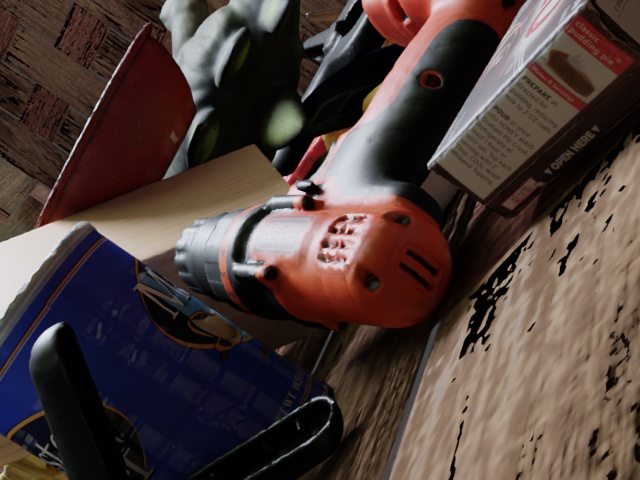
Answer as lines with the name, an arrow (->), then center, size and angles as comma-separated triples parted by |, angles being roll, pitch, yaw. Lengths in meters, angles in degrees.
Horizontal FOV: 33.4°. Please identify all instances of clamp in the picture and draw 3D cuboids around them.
clamp -> 0.018, -0.154, 0.897 | 0.210, 0.036, 0.164 | -40, 30, 54
clamp -> -0.062, 0.114, 0.432 | 0.039, 0.120, 0.172 | -80, 3, -60

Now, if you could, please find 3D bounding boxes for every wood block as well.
wood block -> -0.107, 0.034, 0.611 | 0.206, 0.090, 0.091 | -23, 32, -11

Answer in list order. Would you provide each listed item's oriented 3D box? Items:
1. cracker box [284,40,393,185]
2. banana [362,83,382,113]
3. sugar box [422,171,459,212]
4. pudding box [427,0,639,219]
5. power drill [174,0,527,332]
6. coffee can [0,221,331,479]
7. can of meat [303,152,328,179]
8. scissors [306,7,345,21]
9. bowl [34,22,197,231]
cracker box -> 0.054, -0.135, 1.000 | 0.214, 0.072, 0.164 | -53, 6, 34
banana -> 0.091, -0.134, 0.670 | 0.037, 0.070, 0.198 | -14, -33, -41
sugar box -> 0.041, -0.037, 0.605 | 0.093, 0.048, 0.176 | -55, 3, 5
pudding box -> 0.092, -0.071, 0.368 | 0.090, 0.039, 0.113 | -49, 8, 50
power drill -> 0.018, -0.047, 0.485 | 0.185, 0.057, 0.187 | 4, 63, 56
coffee can -> -0.081, 0.072, 0.497 | 0.103, 0.140, 0.103 | -55, 4, 6
can of meat -> -0.005, 0.001, 0.751 | 0.102, 0.057, 0.083 | -53, 7, 37
scissors -> 0.073, -0.216, 1.066 | 0.201, 0.016, 0.096 | -19, -29, -17
bowl -> -0.124, -0.056, 0.685 | 0.162, 0.055, 0.162 | -59, 10, 17
